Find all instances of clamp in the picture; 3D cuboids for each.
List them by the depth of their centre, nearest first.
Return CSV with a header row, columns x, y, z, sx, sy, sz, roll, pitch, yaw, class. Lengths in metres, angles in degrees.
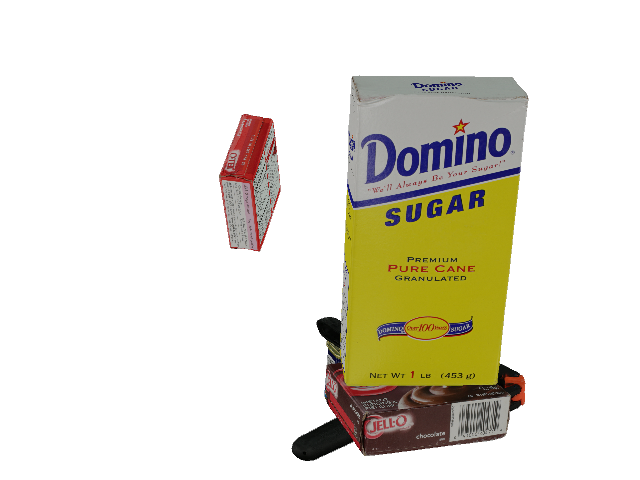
x,y,z,sx,sy,sz,roll,pitch,yaw,class
0.078,0.141,0.971,0.210,0.036,0.164,5,44,16,clamp

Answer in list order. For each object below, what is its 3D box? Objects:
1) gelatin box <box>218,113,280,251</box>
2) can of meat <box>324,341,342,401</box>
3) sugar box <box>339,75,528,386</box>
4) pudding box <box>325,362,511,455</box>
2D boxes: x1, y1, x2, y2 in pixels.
x,y,z,sx,sy,sz,roll,pitch,yaw,class
-0.058,-0.047,0.879,0.030,0.073,0.089,7,-40,10,gelatin box
0.056,0.173,1.408,0.102,0.084,0.057,-6,26,-23,can of meat
0.060,-0.003,0.604,0.093,0.176,0.048,-1,26,-4,sugar box
0.069,0.116,0.780,0.113,0.039,0.090,-2,17,-17,pudding box
